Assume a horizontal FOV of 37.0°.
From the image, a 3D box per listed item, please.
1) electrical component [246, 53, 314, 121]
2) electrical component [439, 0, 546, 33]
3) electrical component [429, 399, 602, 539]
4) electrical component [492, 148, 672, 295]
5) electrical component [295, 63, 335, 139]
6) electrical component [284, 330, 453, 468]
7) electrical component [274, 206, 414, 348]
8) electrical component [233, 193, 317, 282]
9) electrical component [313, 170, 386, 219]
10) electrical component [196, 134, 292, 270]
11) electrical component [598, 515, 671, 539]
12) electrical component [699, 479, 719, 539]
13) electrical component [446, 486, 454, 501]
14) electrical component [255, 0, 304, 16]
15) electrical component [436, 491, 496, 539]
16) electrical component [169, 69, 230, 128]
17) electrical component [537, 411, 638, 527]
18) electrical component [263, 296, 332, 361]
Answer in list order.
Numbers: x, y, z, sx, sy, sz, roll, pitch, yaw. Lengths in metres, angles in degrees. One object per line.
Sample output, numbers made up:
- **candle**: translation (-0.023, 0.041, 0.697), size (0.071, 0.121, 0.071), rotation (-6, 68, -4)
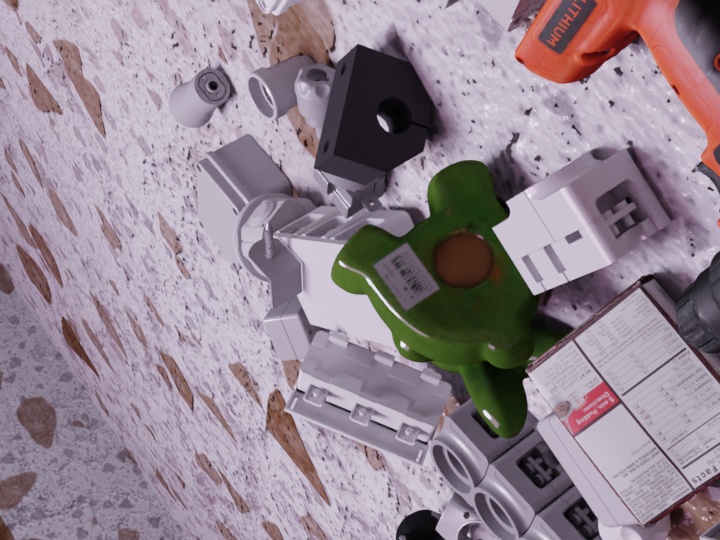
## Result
- **electrical component**: translation (-0.058, -0.142, 0.828), size (0.040, 0.046, 0.040), rotation (44, 153, 29)
- **electrical component**: translation (0.074, -0.160, 0.547), size (0.063, 0.042, 0.081), rotation (50, 156, 14)
- **electrical component**: translation (0.126, 0.173, 0.830), size (0.150, 0.062, 0.089), rotation (47, 154, 25)
- **electrical component**: translation (0.120, -0.029, 0.606), size (0.055, 0.050, 0.089), rotation (58, 157, 1)
- **electrical component**: translation (-0.030, -0.124, 0.811), size (0.035, 0.035, 0.061), rotation (43, 155, 31)
- **electrical component**: translation (0.010, 0.100, 0.885), size (0.121, 0.078, 0.063), rotation (22, 150, 5)
- **electrical component**: translation (0.000, 0.000, 0.868), size (0.150, 0.062, 0.089), rotation (9, 127, 61)
- **electrical component**: translation (-0.067, -0.028, 0.948), size (0.051, 0.080, 0.080), rotation (7, 125, 55)
- **electrical component**: translation (-0.007, -0.075, 0.812), size (0.066, 0.048, 0.055), rotation (52, 164, 14)
- **electrical component**: translation (-0.112, -0.062, 1.022), size (0.078, 0.057, 0.113), rotation (49, 155, 21)
- **electrical component**: translation (0.184, 0.174, 0.738), size (0.043, 0.043, 0.062), rotation (51, 157, 17)
- **electrical component**: translation (0.230, 0.139, 0.605), size (0.081, 0.042, 0.063), rotation (-1, 117, 63)
- **electrical component**: translation (0.099, 0.214, 0.971), size (0.035, 0.035, 0.061), rotation (31, 148, 47)
- **electrical component**: translation (-0.052, -0.237, 0.686), size (0.108, 0.056, 0.109), rotation (58, 157, 0)
- **electrical component**: translation (0.114, 0.205, 0.906), size (0.077, 0.044, 0.079), rotation (27, 117, 12)
- **electrical component**: translation (-0.146, -0.160, 0.991), size (0.044, 0.044, 0.065), rotation (61, 152, -6)
- **electrical component**: translation (0.160, 0.106, 0.680), size (0.096, 0.062, 0.061), rotation (56, 157, 5)
- **electrical component**: translation (-0.034, 0.038, 0.982), size (0.076, 0.083, 0.047), rotation (-9, 117, 24)
